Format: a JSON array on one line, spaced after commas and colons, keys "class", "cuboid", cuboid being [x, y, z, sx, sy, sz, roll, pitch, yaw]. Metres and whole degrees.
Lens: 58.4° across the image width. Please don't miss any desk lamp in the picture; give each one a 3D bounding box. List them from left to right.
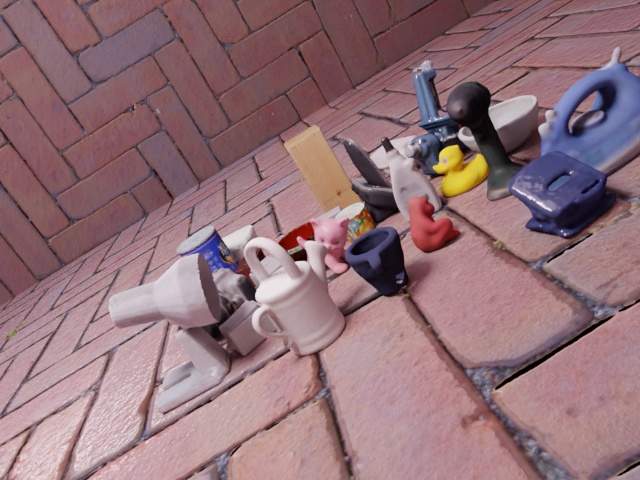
[{"class": "desk lamp", "cuboid": [-0.237, 0.149, 0.964, 0.203, 0.214, 0.118, -30, 19, 4]}]

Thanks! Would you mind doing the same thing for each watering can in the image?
[{"class": "watering can", "cuboid": [-0.047, 0.072, 0.896, 0.100, 0.194, 0.173, -20, 22, 30]}]

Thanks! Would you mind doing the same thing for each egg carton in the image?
[{"class": "egg carton", "cuboid": [0.190, -0.200, 1.399, 0.107, 0.069, 0.149, -43, 22, -29]}]

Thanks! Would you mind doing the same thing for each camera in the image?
[{"class": "camera", "cuboid": [-0.216, 0.130, 1.154, 0.142, 0.101, 0.137, -15, 25, 41]}]

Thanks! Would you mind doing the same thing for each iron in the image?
[{"class": "iron", "cuboid": [0.415, -0.182, 0.896, 0.258, 0.142, 0.118, -37, 20, -14]}]

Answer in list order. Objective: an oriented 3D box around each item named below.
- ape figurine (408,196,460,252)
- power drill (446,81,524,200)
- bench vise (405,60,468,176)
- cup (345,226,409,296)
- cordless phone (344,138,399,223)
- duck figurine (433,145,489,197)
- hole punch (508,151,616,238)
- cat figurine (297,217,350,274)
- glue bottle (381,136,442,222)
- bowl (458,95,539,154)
[{"class": "ape figurine", "cuboid": [0.180, -0.033, 0.965, 0.076, 0.092, 0.077, -31, 19, 1]}, {"class": "power drill", "cuboid": [0.284, -0.181, 0.991, 0.075, 0.209, 0.230, -22, 21, 25]}, {"class": "bench vise", "cuboid": [0.251, -0.264, 1.232, 0.121, 0.220, 0.208, -16, 25, 39]}, {"class": "cup", "cuboid": [0.100, 0.044, 0.893, 0.091, 0.095, 0.117, -29, 19, 9]}, {"class": "cordless phone", "cuboid": [0.102, -0.143, 1.214, 0.094, 0.185, 0.147, -33, 19, -5]}, {"class": "duck figurine", "cuboid": [0.269, -0.144, 1.113, 0.104, 0.086, 0.077, -29, 19, 9]}, {"class": "hole punch", "cuboid": [0.341, -0.069, 0.809, 0.109, 0.091, 0.101, -36, 19, -11]}, {"class": "cat figurine", "cuboid": [0.010, 0.004, 1.094, 0.127, 0.118, 0.067, -14, 26, 42]}, {"class": "glue bottle", "cuboid": [0.161, -0.120, 1.083, 0.078, 0.173, 0.037, -23, 21, 23]}, {"class": "bowl", "cuboid": [0.372, -0.221, 1.164, 0.167, 0.075, 0.167, -28, 19, 11]}]
